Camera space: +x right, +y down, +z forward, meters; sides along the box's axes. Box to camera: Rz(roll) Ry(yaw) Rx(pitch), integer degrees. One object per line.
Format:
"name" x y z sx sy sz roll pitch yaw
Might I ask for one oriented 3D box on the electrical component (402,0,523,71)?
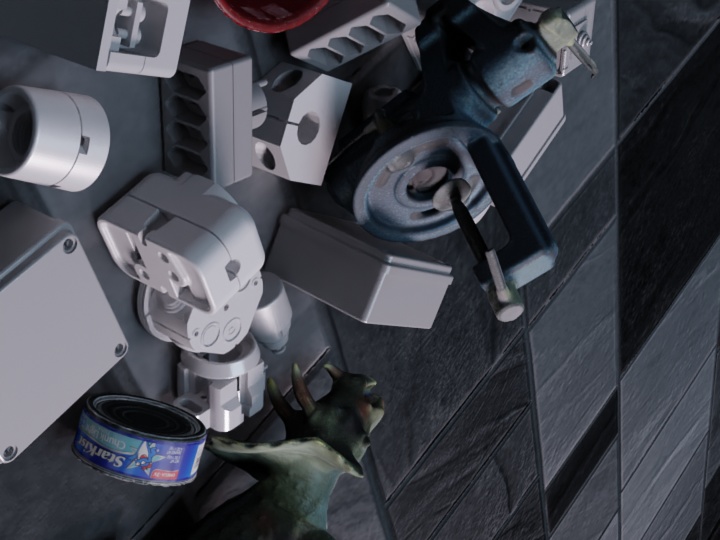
"electrical component" 0.069 -0.248 0.840 0.105 0.060 0.186 -57 147 -15

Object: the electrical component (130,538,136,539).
"electrical component" -0.185 0.226 0.778 0.081 0.043 0.043 -18 124 -51

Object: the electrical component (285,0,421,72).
"electrical component" -0.011 -0.194 0.752 0.047 0.083 0.075 11 62 -57

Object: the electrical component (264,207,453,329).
"electrical component" 0.000 0.000 0.850 0.109 0.109 0.056 9 104 -58

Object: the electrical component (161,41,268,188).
"electrical component" -0.087 -0.106 0.709 0.076 0.047 0.083 -30 133 -44

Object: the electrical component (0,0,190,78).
"electrical component" -0.128 -0.184 0.558 0.062 0.089 0.150 -6 115 -55

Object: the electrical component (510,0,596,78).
"electrical component" 0.172 -0.220 0.977 0.061 0.096 0.061 -37 138 -40

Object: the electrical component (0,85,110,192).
"electrical component" -0.175 -0.073 0.594 0.047 0.055 0.055 5 105 -54

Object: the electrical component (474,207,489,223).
"electrical component" 0.090 -0.082 0.985 0.080 0.051 0.080 -34 136 -41

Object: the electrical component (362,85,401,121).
"electrical component" 0.019 -0.117 0.874 0.035 0.035 0.061 -39 141 -37

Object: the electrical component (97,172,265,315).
"electrical component" -0.110 -0.021 0.683 0.059 0.095 0.053 -47 143 -29

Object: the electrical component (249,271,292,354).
"electrical component" -0.072 0.036 0.829 0.040 0.040 0.078 -48 144 -28

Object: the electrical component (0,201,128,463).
"electrical component" -0.202 0.036 0.619 0.108 0.056 0.108 -46 143 -30

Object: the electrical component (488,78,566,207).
"electrical component" 0.101 -0.122 0.908 0.108 0.109 0.056 -54 153 -20

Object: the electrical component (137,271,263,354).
"electrical component" -0.111 0.017 0.749 0.080 0.051 0.080 -34 136 -41

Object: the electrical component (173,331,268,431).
"electrical component" -0.103 0.077 0.794 0.078 0.058 0.057 -32 136 -44
